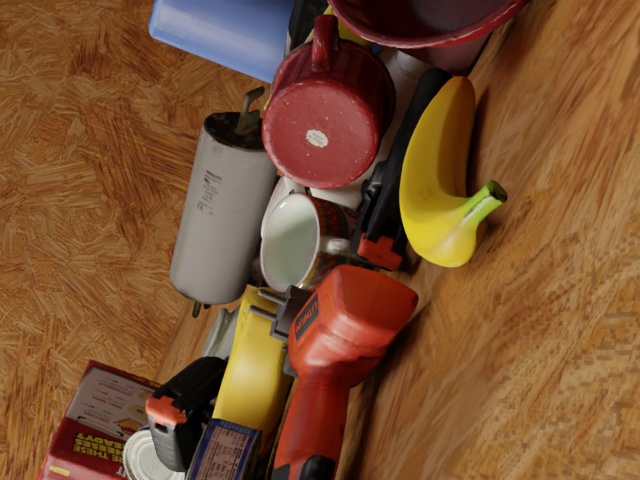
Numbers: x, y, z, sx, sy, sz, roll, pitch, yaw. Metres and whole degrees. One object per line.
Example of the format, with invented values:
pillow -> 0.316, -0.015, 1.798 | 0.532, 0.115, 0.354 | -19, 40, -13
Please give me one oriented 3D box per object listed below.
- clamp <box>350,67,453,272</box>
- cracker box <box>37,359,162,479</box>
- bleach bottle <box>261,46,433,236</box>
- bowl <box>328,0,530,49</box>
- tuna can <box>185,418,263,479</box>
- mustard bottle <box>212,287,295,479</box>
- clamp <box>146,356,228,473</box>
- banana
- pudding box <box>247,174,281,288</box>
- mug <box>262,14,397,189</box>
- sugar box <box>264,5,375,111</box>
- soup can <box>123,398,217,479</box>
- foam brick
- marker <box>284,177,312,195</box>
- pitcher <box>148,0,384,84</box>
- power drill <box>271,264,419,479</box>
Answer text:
clamp -> 0.047, -0.030, 0.719 | 0.171, 0.039, 0.120 | -67, -1, -46
cracker box -> -0.182, 0.213, 1.064 | 0.213, 0.164, 0.072 | -95, 26, -73
bleach bottle -> 0.029, -0.077, 0.869 | 0.251, 0.068, 0.102 | -50, 18, 56
bowl -> 0.083, -0.178, 0.654 | 0.055, 0.162, 0.162 | 34, -106, -55
tuna can -> -0.064, 0.155, 0.663 | 0.086, 0.034, 0.086 | 18, -91, -87
mustard bottle -> -0.055, 0.135, 0.803 | 0.096, 0.058, 0.192 | -47, -25, -82
clamp -> -0.091, 0.153, 0.873 | 0.164, 0.036, 0.209 | -71, -18, 1
banana -> 0.072, -0.034, 0.590 | 0.070, 0.037, 0.197 | -46, 17, 19
pudding box -> -0.049, -0.008, 1.069 | 0.039, 0.090, 0.114 | -82, 16, -70
mug -> 0.005, -0.097, 0.740 | 0.081, 0.093, 0.117 | -74, -13, -64
sugar box -> 0.027, -0.168, 0.816 | 0.176, 0.048, 0.093 | -53, 4, 18
soup can -> -0.124, 0.186, 0.972 | 0.102, 0.068, 0.069 | -24, -36, -63
foam brick -> 0.089, -0.158, 0.738 | 0.078, 0.053, 0.051 | -77, 13, -53
marker -> -0.005, 0.001, 0.838 | 0.020, 0.020, 0.121 | 126, 134, -56
pitcher -> -0.044, -0.230, 1.089 | 0.145, 0.242, 0.149 | -116, 44, -74
power drill -> 0.002, 0.110, 0.565 | 0.185, 0.057, 0.187 | 126, 165, -57
